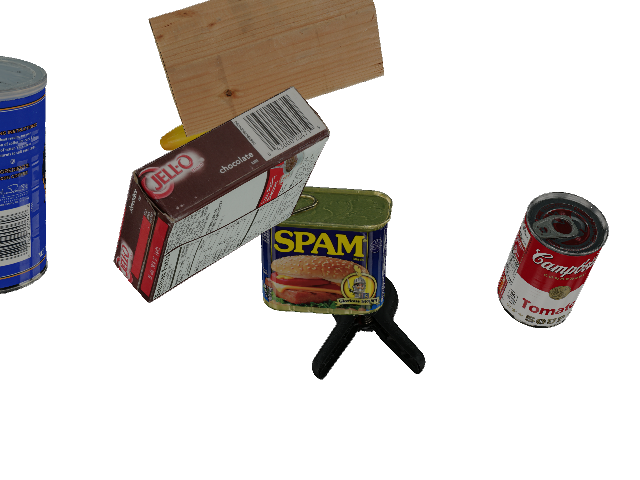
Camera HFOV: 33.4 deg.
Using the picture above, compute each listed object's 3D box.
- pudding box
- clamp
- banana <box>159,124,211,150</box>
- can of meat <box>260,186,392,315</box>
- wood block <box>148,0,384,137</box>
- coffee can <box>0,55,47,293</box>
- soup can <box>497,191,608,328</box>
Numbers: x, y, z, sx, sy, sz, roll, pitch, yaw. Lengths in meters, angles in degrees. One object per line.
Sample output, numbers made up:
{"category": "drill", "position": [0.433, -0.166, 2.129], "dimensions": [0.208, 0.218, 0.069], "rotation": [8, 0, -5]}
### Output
{"category": "pudding box", "position": [-0.055, -0.024, 0.582], "dimensions": [0.113, 0.039, 0.090], "rotation": [-31, -16, -31]}
{"category": "clamp", "position": [0.059, 0.088, 1.188], "dimensions": [0.120, 0.171, 0.039], "rotation": [7, -43, 3]}
{"category": "banana", "position": [-0.096, -0.130, 1.305], "dimensions": [0.198, 0.037, 0.069], "rotation": [7, 40, 15]}
{"category": "can of meat", "position": [0.003, 0.009, 0.827], "dimensions": [0.102, 0.084, 0.057], "rotation": [4, 31, 6]}
{"category": "wood block", "position": [-0.052, -0.189, 1.048], "dimensions": [0.206, 0.091, 0.090], "rotation": [-18, 46, -5]}
{"category": "coffee can", "position": [-0.237, -0.046, 0.722], "dimensions": [0.103, 0.140, 0.103], "rotation": [5, 22, -2]}
{"category": "soup can", "position": [0.193, 0.018, 0.899], "dimensions": [0.068, 0.068, 0.102], "rotation": [0, -41, -9]}
